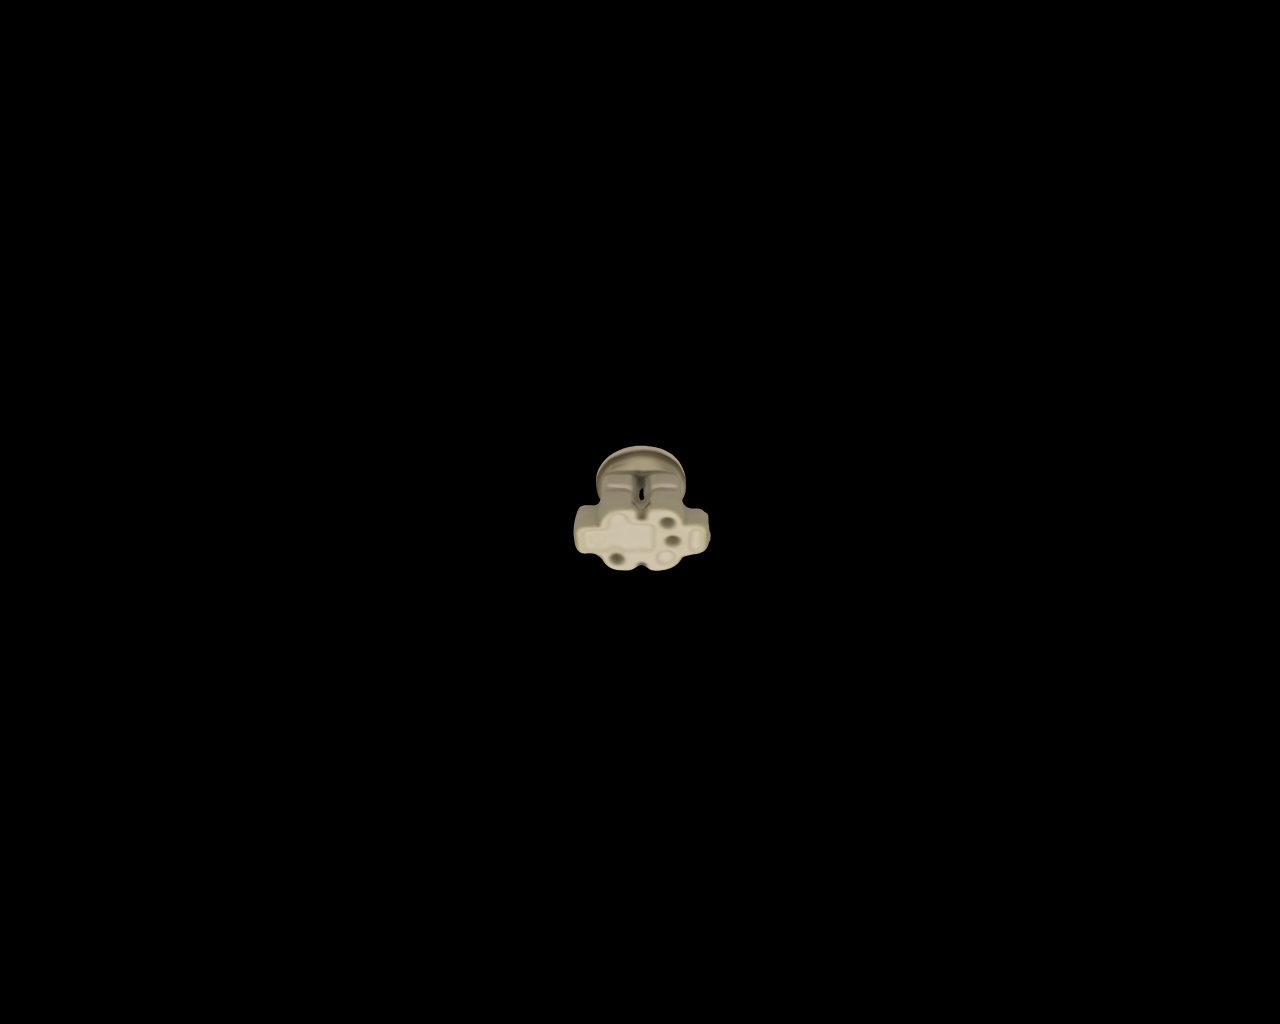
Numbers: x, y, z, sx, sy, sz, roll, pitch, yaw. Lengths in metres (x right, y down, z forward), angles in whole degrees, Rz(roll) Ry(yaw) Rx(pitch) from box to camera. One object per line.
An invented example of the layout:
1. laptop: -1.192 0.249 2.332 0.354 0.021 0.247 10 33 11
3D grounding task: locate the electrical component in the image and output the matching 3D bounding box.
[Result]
1. electrical component: 0.001 -0.003 0.650 0.078 0.057 0.057 0 44 0
